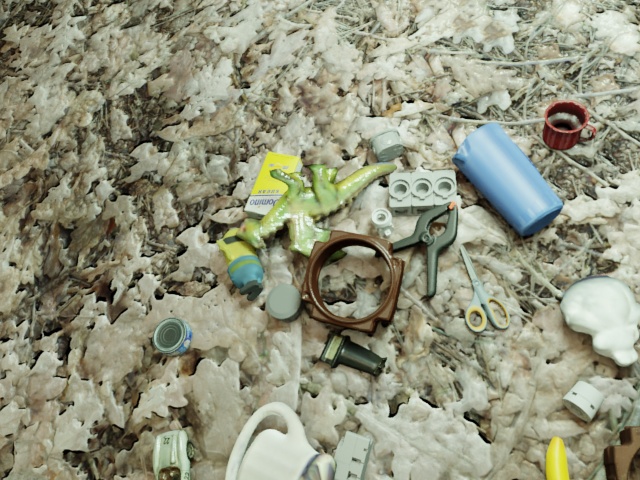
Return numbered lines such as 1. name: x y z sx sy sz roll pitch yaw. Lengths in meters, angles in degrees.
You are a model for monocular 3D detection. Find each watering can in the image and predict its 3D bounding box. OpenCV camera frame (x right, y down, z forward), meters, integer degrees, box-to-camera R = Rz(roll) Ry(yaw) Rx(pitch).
1. watering can: -0.096 0.487 0.947 0.225 0.102 0.352 7 73 36

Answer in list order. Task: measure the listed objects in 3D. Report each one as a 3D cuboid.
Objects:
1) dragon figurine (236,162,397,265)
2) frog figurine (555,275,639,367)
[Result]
1. dragon figurine: 0.004 -0.062 1.224 0.411 0.121 0.244 -6 82 -8
2. frog figurine: 0.533 0.151 0.964 0.137 0.120 0.163 0 50 -7
